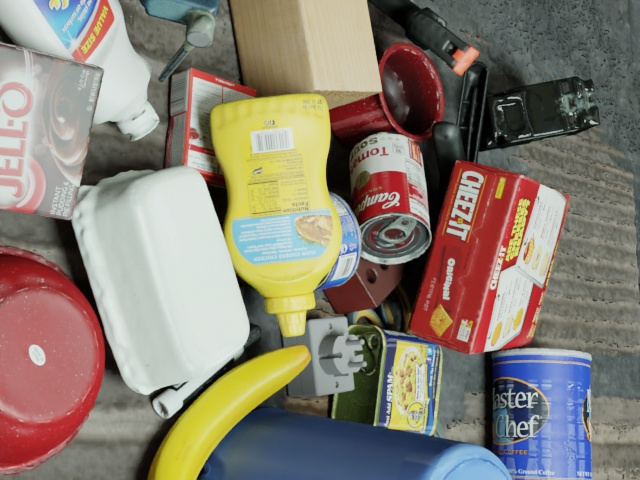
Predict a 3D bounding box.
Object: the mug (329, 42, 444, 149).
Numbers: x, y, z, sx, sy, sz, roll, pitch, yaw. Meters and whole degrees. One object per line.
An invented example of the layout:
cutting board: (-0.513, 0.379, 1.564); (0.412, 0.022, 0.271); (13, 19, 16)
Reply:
mug: (0.061, -0.120, 1.012); (0.093, 0.082, 0.117); (-21, 97, -45)

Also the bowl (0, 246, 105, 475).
bowl: (-0.205, 0.080, 0.733); (0.161, 0.055, 0.162); (10, 75, -43)

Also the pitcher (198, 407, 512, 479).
pitcher: (0.035, 0.199, 0.810); (0.149, 0.243, 0.145); (-49, 116, -31)

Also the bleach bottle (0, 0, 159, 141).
bleach bottle: (-0.196, -0.186, 0.787); (0.102, 0.068, 0.250); (-51, 119, -34)

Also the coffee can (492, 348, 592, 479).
coffee can: (0.229, 0.187, 1.105); (0.102, 0.103, 0.140); (14, 73, -42)

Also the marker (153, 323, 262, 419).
marker: (-0.088, 0.103, 0.868); (0.120, 0.020, 0.020); (-38, 109, -42)

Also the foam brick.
foam brick: (0.041, 0.024, 0.987); (0.078, 0.051, 0.053); (-45, 113, -39)

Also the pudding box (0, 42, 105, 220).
pudding box: (-0.207, -0.076, 0.737); (0.089, 0.039, 0.113); (10, 95, -33)

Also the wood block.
wood block: (-0.022, -0.222, 0.946); (0.090, 0.090, 0.206); (-8, 87, -45)

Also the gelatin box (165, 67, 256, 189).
gelatin box: (-0.091, -0.091, 0.894); (0.073, 0.030, 0.089); (12, 75, -43)

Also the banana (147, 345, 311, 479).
banana: (-0.080, 0.150, 0.835); (0.197, 0.070, 0.037); (-55, 152, -36)

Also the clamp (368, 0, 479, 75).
clamp: (0.093, -0.211, 1.032); (0.120, 0.172, 0.039); (25, 105, -28)

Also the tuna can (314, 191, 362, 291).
tuna can: (-0.006, 0.001, 0.921); (0.033, 0.086, 0.086); (-12, 91, -43)

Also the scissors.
scissors: (0.075, 0.133, 1.025); (0.096, 0.016, 0.202); (-17, 95, -43)

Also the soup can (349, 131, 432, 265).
soup can: (0.061, -0.038, 0.951); (0.068, 0.069, 0.102); (34, 39, -35)

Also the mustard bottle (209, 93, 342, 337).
mustard bottle: (-0.032, -0.018, 0.860); (0.096, 0.058, 0.191); (-6, 90, -4)

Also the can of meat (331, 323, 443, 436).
can of meat: (0.063, 0.131, 0.969); (0.083, 0.058, 0.102); (12, 83, -40)

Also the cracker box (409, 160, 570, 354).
cracker box: (0.167, 0.018, 1.024); (0.213, 0.072, 0.164); (6, 99, -65)

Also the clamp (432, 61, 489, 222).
clamp: (0.140, -0.063, 1.057); (0.164, 0.036, 0.210); (-61, 153, -48)
